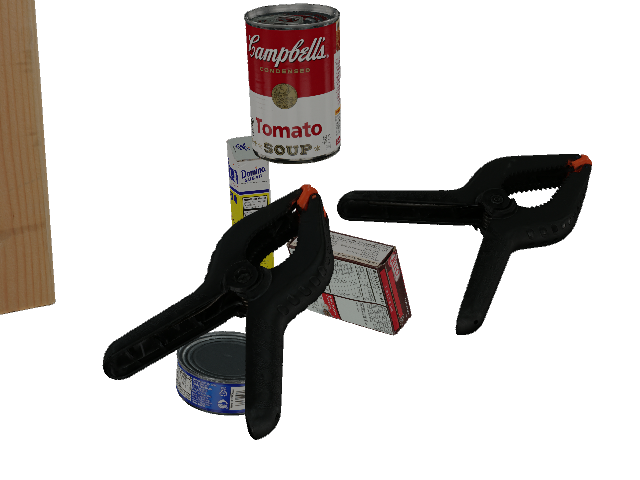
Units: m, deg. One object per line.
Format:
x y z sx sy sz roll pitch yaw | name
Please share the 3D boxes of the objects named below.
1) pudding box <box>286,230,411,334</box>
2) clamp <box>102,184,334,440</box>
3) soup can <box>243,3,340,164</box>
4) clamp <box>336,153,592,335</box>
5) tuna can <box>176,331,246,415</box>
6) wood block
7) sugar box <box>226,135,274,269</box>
0.028 0.038 1.049 0.114 0.090 0.039 13 44 33 | pudding box
-0.037 0.040 0.641 0.120 0.171 0.039 29 -24 27 | clamp
-0.019 -0.114 0.774 0.068 0.102 0.068 -1 25 0 | soup can
0.140 -0.012 0.848 0.209 0.036 0.165 -20 49 -19 | clamp
-0.076 0.108 0.875 0.086 0.034 0.086 5 22 -2 | tuna can
-0.211 -0.065 0.602 0.090 0.206 0.090 -11 27 -27 | wood block
-0.087 -0.033 1.331 0.048 0.176 0.093 -9 24 -10 | sugar box
